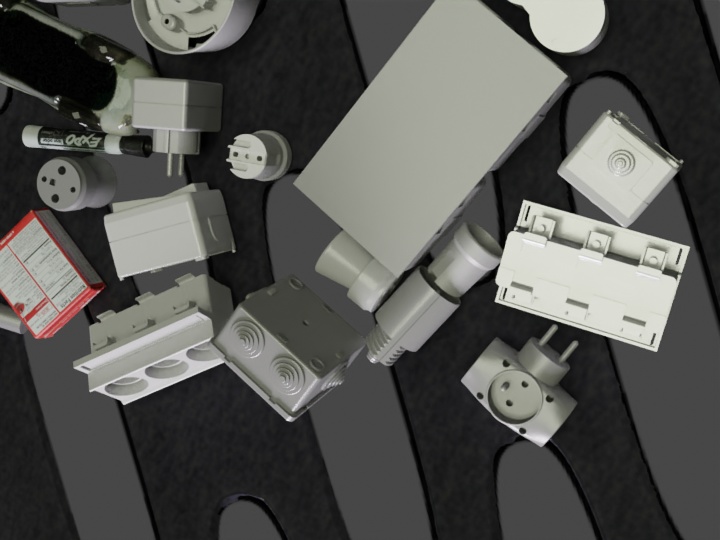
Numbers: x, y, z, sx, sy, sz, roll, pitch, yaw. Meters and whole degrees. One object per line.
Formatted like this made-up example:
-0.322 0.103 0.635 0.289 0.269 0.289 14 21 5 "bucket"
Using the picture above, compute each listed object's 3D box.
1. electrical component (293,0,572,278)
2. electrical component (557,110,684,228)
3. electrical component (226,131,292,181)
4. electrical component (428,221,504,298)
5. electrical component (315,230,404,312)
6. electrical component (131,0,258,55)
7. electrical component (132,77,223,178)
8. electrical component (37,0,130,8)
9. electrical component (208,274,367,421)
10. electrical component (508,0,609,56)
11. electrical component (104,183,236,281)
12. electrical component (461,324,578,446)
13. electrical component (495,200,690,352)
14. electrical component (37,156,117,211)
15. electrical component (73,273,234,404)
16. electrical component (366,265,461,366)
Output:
0.055 -0.101 0.792 0.105 0.060 0.186 42 107 9 "electrical component"
0.177 -0.067 0.738 0.062 0.096 0.061 41 108 9 "electrical component"
-0.080 -0.089 0.844 0.040 0.046 0.040 2 97 18 "electrical component"
0.079 -0.007 0.807 0.040 0.040 0.046 46 113 8 "electrical component"
0.000 0.000 0.830 0.055 0.045 0.045 39 106 9 "electrical component"
-0.129 -0.216 0.835 0.099 0.064 0.099 2 97 18 "electrical component"
-0.145 -0.112 0.852 0.047 0.066 0.076 7 99 17 "electrical component"
-0.227 -0.262 0.862 0.062 0.061 0.096 2 97 18 "electrical component"
-0.053 0.056 0.826 0.100 0.100 0.048 42 119 9 "electrical component"
0.118 -0.211 0.751 0.052 0.074 0.138 -39 84 18 "electrical component"
-0.160 -0.031 0.868 0.096 0.062 0.061 -13 92 19 "electrical component"
0.129 0.077 0.798 0.077 0.044 0.079 39 106 10 "electrical component"
0.163 0.005 0.768 0.121 0.063 0.078 17 102 15 "electrical component"
-0.234 -0.072 0.891 0.045 0.055 0.045 2 97 17 "electrical component"
-0.160 0.055 0.874 0.121 0.079 0.063 -24 60 19 "electrical component"
0.034 0.040 0.824 0.043 0.043 0.081 44 107 8 "electrical component"
